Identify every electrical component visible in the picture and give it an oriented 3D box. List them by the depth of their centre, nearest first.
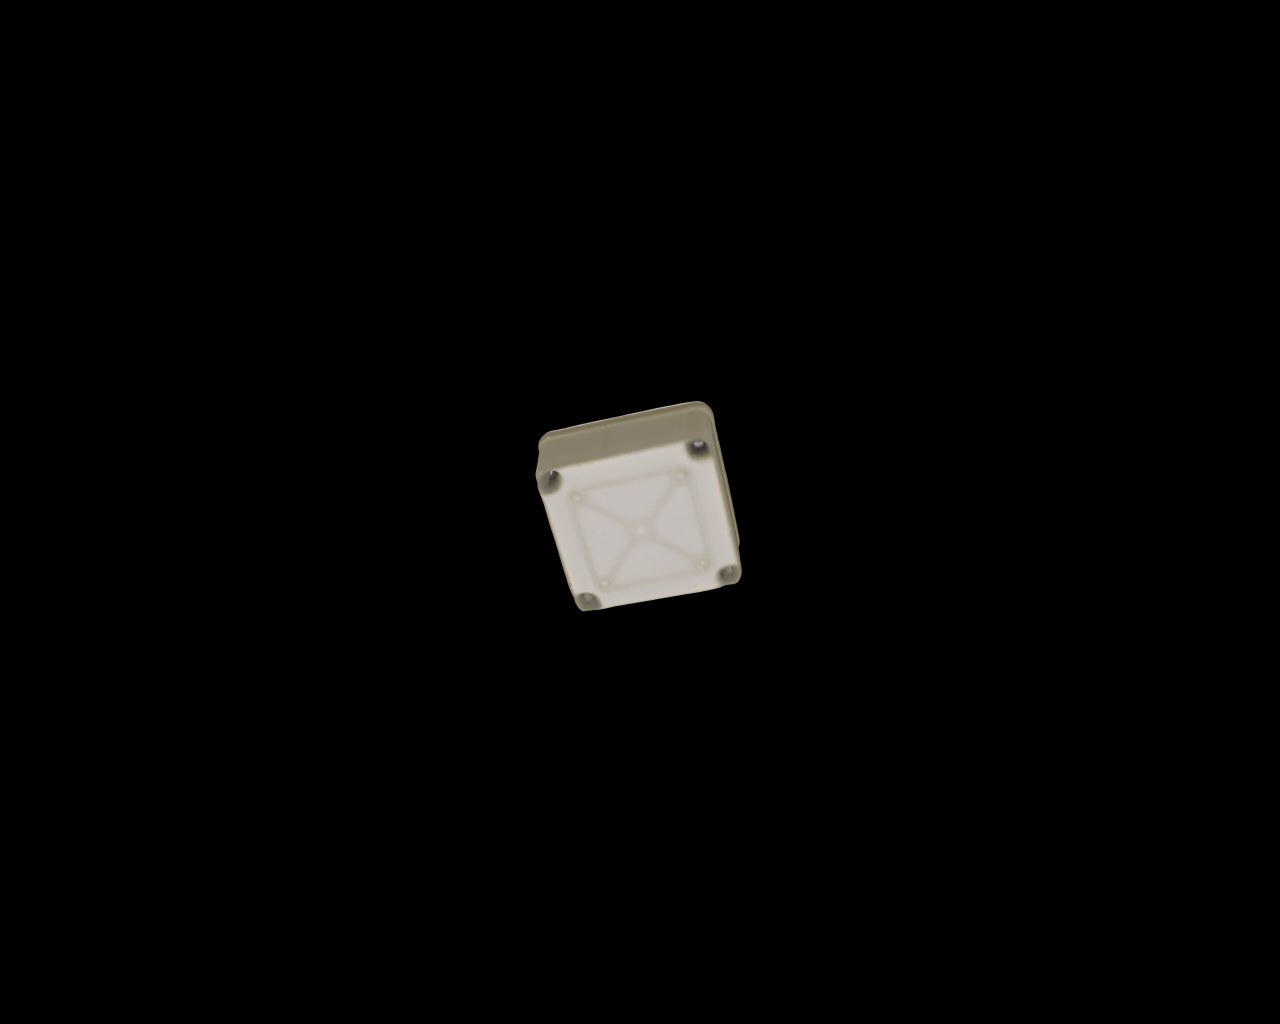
[{"bbox_3d":[0.001,-0.003,0.650,0.109,0.108,0.056,-11,30,7],"label":"electrical component"}]
